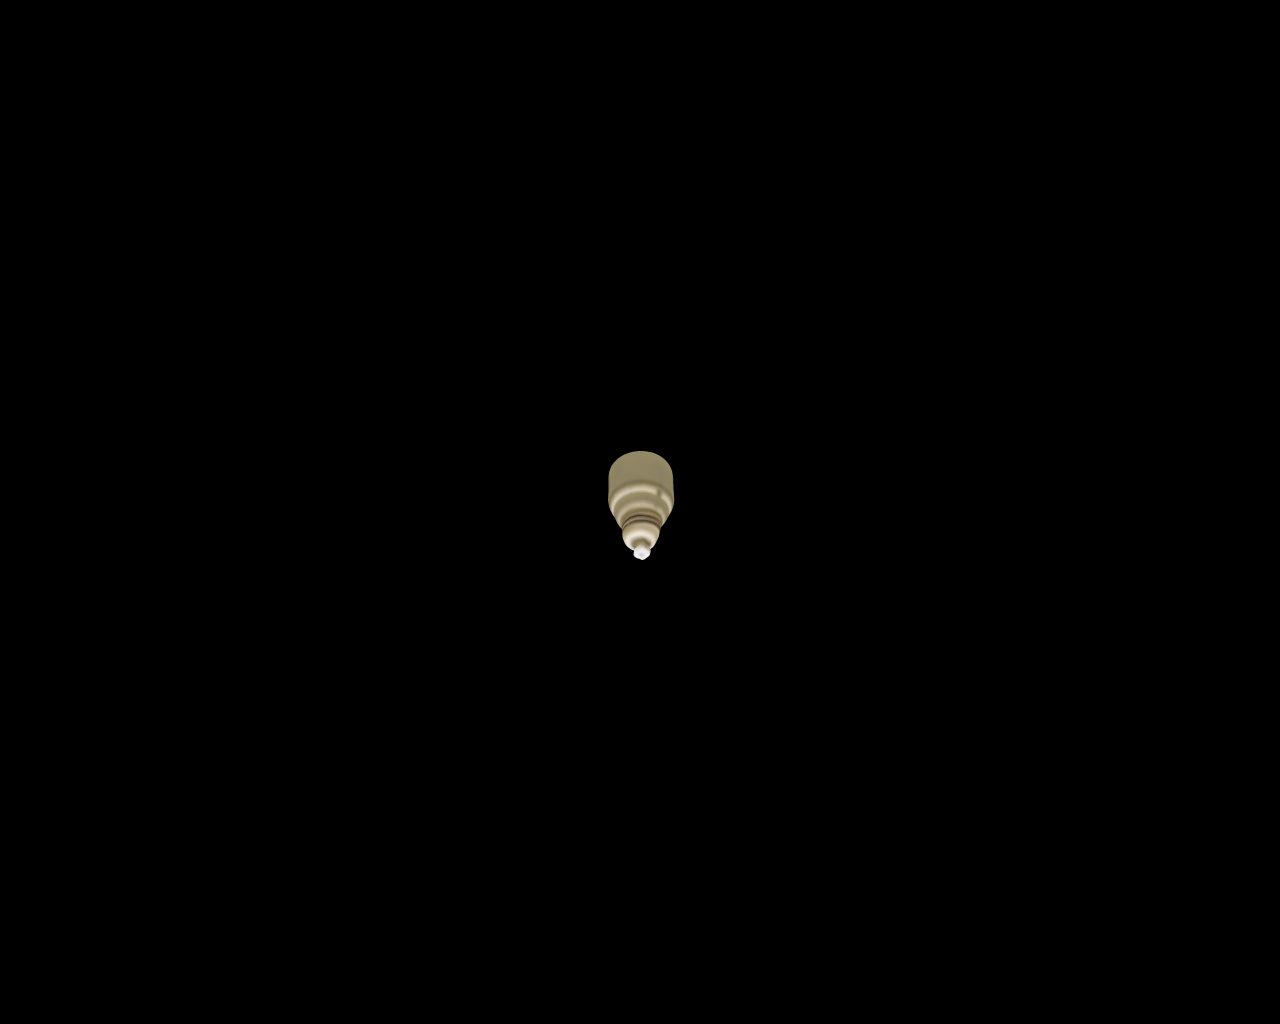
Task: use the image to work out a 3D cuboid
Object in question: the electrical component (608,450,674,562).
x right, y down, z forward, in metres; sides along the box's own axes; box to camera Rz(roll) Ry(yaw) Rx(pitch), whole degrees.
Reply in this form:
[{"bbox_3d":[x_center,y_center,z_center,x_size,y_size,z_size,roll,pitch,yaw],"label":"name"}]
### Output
[{"bbox_3d":[0.001,-0.003,0.650,0.040,0.040,0.078,0,45,0],"label":"electrical component"}]
